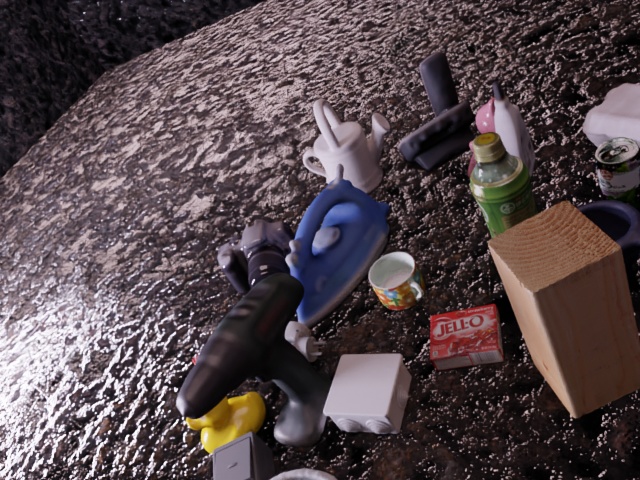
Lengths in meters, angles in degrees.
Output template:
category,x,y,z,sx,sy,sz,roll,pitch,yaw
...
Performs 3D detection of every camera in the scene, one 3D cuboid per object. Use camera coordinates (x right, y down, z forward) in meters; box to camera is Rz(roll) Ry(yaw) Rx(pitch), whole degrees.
category,x,y,z,sx,sy,sz,roll,pitch,yaw
camera,-0.111,0.039,1.006,0.143,0.101,0.136,-24,35,10

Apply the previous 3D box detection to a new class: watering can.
category,x,y,z,sx,sy,sz,roll,pitch,yaw
watering can,0.046,-0.184,1.083,0.173,0.195,0.100,-30,34,2

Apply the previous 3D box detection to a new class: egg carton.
category,x,y,z,sx,sy,sz,roll,pitch,yaw
egg carton,0.480,-0.179,0.856,0.107,0.070,0.149,-42,36,-15

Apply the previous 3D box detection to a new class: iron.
category,x,y,z,sx,sy,sz,roll,pitch,yaw
iron,0.008,0.003,0.923,0.118,0.142,0.259,3,47,40

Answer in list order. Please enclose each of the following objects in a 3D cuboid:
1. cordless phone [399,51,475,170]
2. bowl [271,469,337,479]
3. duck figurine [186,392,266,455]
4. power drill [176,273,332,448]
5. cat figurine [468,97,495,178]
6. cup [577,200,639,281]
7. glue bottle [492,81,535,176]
category,x,y,z,sx,sy,sz,roll,pitch,yaw
cordless phone,0.195,-0.236,1.042,0.147,0.185,0.094,-34,34,-3
bowl,-0.020,0.332,0.593,0.167,0.075,0.167,-20,36,16
duck figurine,-0.133,0.237,0.788,0.104,0.086,0.077,-33,34,-2
power drill,-0.063,0.165,0.716,0.075,0.209,0.230,-6,42,32
cat figurine,0.287,-0.179,0.960,0.067,0.118,0.128,13,54,46
cup,0.354,0.016,0.685,0.092,0.095,0.117,-45,37,-19
glue bottle,0.297,-0.174,0.896,0.037,0.174,0.078,-2,44,36
